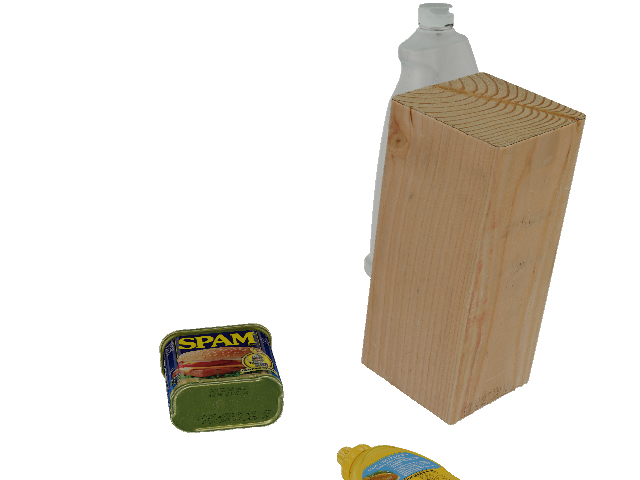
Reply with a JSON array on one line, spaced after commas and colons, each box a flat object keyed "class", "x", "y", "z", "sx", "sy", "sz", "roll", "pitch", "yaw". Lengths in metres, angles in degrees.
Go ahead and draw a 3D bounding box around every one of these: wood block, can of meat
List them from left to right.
[{"class": "can of meat", "x": -0.086, "y": 0.120, "z": 0.930, "sx": 0.102, "sy": 0.057, "sz": 0.084, "roll": -4, "pitch": 27, "yaw": -10}, {"class": "wood block", "x": 0.097, "y": 0.005, "z": 0.714, "sx": 0.090, "sy": 0.206, "sz": 0.091, "roll": -20, "pitch": 38, "yaw": -37}]

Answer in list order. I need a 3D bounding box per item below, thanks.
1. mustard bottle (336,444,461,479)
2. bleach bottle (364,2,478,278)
[{"class": "mustard bottle", "x": 0.081, "y": 0.233, "z": 0.969, "sx": 0.096, "sy": 0.058, "sz": 0.192, "roll": -16, "pitch": 25, "yaw": -35}, {"class": "bleach bottle", "x": 0.094, "y": -0.087, "z": 0.971, "sx": 0.102, "sy": 0.251, "sz": 0.068, "roll": -11, "pitch": 24, "yaw": -27}]
